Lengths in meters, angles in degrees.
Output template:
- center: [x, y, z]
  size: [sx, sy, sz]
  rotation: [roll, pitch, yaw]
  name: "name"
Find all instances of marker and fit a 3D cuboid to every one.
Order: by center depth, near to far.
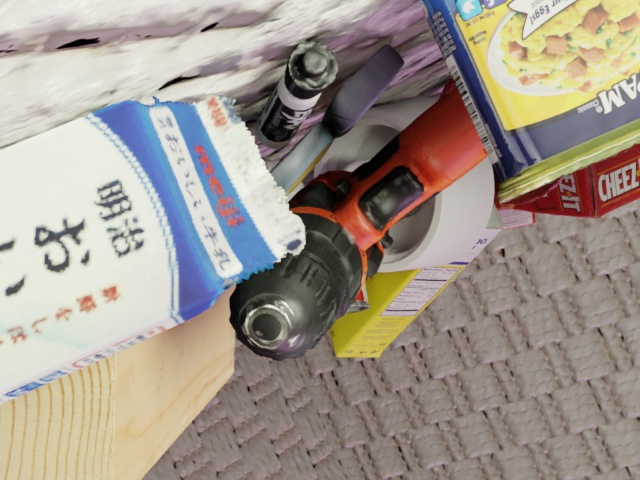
- center: [-0.011, -0.058, 0.444]
  size: [0.020, 0.020, 0.121]
  rotation: [-24, 178, -11]
  name: "marker"

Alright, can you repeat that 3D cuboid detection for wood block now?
- center: [-0.109, 0.051, 0.530]
  size: [0.091, 0.090, 0.206]
  rotation: [5, -170, 9]
  name: "wood block"

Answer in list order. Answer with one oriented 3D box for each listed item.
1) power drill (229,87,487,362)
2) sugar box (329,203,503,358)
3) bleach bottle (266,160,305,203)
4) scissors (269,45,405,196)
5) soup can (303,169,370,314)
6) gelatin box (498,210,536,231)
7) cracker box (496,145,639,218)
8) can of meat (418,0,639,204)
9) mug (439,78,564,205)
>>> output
- center: [0.047, -0.032, 0.463]
  size: [0.188, 0.057, 0.184]
  rotation: [-36, -171, 18]
  name: "power drill"
- center: [0.054, 0.003, 0.757]
  size: [0.048, 0.093, 0.176]
  rotation: [0, 146, -27]
  name: "sugar box"
- center: [-0.117, 0.019, 0.743]
  size: [0.102, 0.068, 0.251]
  rotation: [-23, -179, -43]
  name: "bleach bottle"
- center: [-0.002, -0.048, 0.534]
  size: [0.096, 0.016, 0.202]
  rotation: [-47, -178, -9]
  name: "scissors"
- center: [-0.005, 0.001, 0.741]
  size: [0.068, 0.102, 0.068]
  rotation: [-7, 172, -1]
  name: "soup can"
- center: [0.140, -0.028, 0.969]
  size: [0.089, 0.030, 0.073]
  rotation: [-13, -159, -7]
  name: "gelatin box"
- center: [0.198, -0.077, 0.893]
  size: [0.163, 0.072, 0.214]
  rotation: [-23, -162, -30]
  name: "cracker box"
- center: [0.092, -0.071, 0.363]
  size: [0.102, 0.084, 0.057]
  rotation: [-24, 178, 10]
  name: "can of meat"
- center: [0.136, -0.087, 0.675]
  size: [0.081, 0.093, 0.117]
  rotation: [-30, 147, -51]
  name: "mug"
